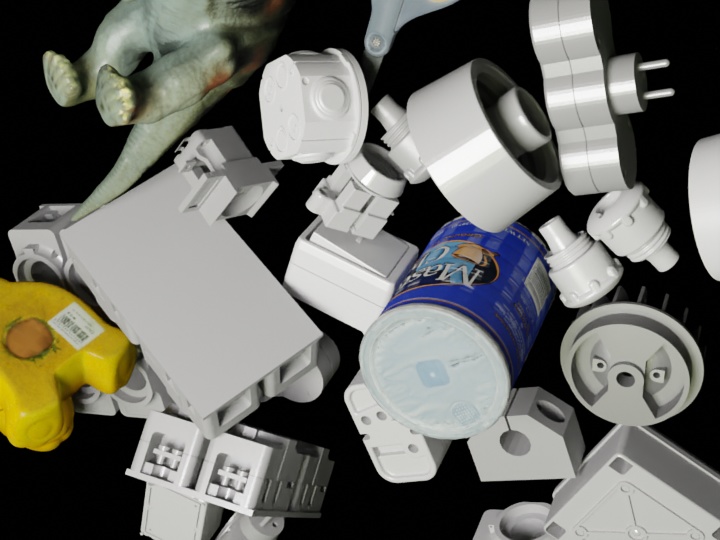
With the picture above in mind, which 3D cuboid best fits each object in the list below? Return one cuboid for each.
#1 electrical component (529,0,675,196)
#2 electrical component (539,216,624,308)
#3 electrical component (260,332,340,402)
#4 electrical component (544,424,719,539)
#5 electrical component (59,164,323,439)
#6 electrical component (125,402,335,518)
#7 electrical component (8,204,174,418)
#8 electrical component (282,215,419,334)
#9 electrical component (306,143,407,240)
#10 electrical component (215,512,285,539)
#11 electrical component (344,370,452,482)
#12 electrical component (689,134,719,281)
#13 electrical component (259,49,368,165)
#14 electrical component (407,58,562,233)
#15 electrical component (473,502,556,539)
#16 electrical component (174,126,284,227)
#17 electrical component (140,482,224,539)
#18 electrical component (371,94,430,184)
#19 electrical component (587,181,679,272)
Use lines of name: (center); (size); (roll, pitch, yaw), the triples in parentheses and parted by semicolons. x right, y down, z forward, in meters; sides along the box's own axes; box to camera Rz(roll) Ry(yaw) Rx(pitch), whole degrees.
electrical component: (0.158, -0.115, 0.674); (0.074, 0.052, 0.138); (-5, 116, 27)
electrical component: (0.149, -0.008, 0.748); (0.048, 0.048, 0.062); (-33, 95, 36)
electrical component: (-0.092, 0.089, 0.898); (0.138, 0.073, 0.052); (-4, 116, 27)
electrical component: (0.216, 0.183, 0.823); (0.109, 0.056, 0.108); (34, 127, 3)
electrical component: (-0.127, 0.024, 0.816); (0.186, 0.105, 0.060); (48, 159, 20)
electrical component: (-0.097, 0.158, 0.883); (0.105, 0.186, 0.060); (14, 81, 16)
electrical component: (-0.225, 0.039, 0.938); (0.105, 0.060, 0.186); (1, 119, 25)
electrical component: (0.000, 0.000, 0.810); (0.096, 0.061, 0.061); (26, 126, 9)
electrical component: (0.002, -0.058, 0.779); (0.066, 0.048, 0.055); (14, 128, -36)
electrical component: (-0.096, 0.237, 0.985); (0.044, 0.077, 0.079); (39, 125, -1)
electrical component: (0.034, 0.114, 0.863); (0.054, 0.059, 0.095); (-12, 113, 30)
electrical component: (0.241, -0.041, 0.655); (0.064, 0.099, 0.099); (-7, 115, 35)
electrical component: (-0.032, -0.112, 0.743); (0.080, 0.051, 0.080); (19, 112, 58)
electrical component: (0.088, -0.085, 0.694); (0.060, 0.108, 0.108); (-32, 102, 29)
electrical component: (0.143, 0.230, 0.887); (0.089, 0.050, 0.055); (-4, 117, 27)
electrical component: (-0.103, -0.073, 0.811); (0.042, 0.081, 0.063); (-45, 72, 37)
electrical component: (-0.164, 0.221, 1.017); (0.062, 0.061, 0.096); (22, 126, 11)
electrical component: (0.035, -0.094, 0.747); (0.062, 0.048, 0.048); (45, 127, -3)
electrical component: (0.187, -0.025, 0.720); (0.062, 0.048, 0.048); (43, 127, -12)
